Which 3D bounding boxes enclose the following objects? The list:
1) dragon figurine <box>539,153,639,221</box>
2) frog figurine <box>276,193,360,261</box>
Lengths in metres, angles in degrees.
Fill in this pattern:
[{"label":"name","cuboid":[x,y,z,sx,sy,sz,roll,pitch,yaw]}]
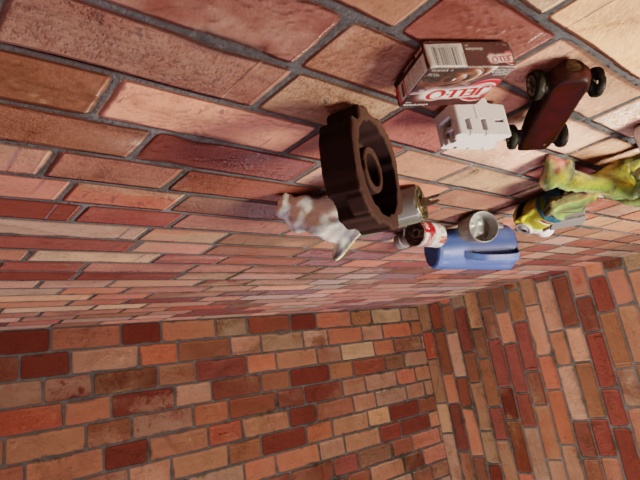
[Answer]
[{"label":"dragon figurine","cuboid":[0.596,-0.096,1.085,0.407,0.124,0.240,22,-27,-40]},{"label":"frog figurine","cuboid":[0.003,-0.049,0.979,0.120,0.159,0.140,-46,5,35]}]
